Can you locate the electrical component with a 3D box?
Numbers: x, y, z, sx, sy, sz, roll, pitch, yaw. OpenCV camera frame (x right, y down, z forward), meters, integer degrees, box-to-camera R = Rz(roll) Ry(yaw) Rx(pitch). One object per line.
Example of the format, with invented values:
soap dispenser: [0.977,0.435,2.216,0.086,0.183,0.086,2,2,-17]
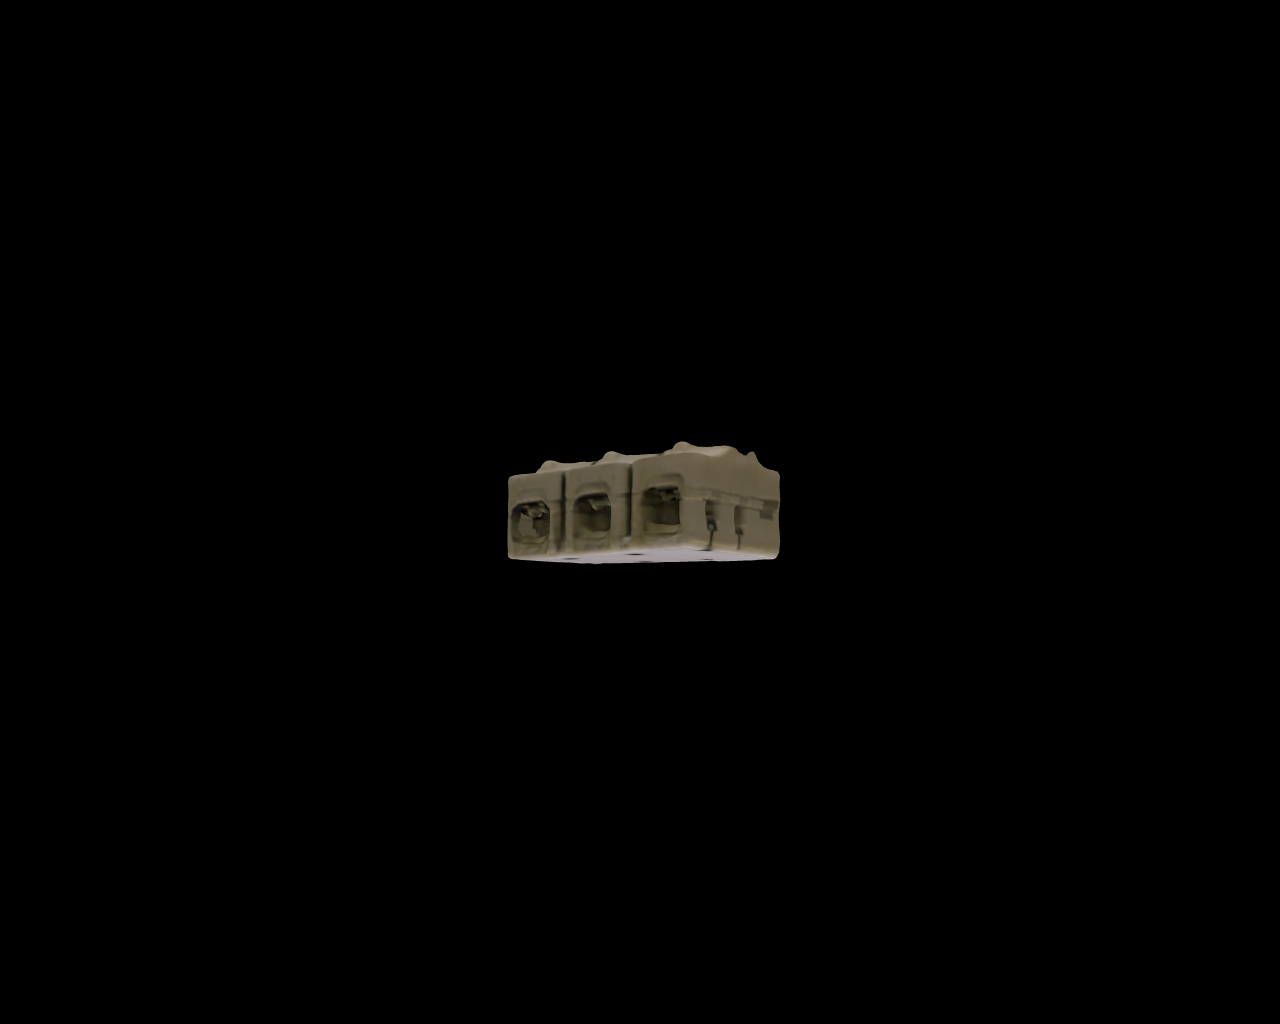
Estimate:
electrical component: [0.001,-0.003,0.650,0.150,0.061,0.089,-5,-8,40]
